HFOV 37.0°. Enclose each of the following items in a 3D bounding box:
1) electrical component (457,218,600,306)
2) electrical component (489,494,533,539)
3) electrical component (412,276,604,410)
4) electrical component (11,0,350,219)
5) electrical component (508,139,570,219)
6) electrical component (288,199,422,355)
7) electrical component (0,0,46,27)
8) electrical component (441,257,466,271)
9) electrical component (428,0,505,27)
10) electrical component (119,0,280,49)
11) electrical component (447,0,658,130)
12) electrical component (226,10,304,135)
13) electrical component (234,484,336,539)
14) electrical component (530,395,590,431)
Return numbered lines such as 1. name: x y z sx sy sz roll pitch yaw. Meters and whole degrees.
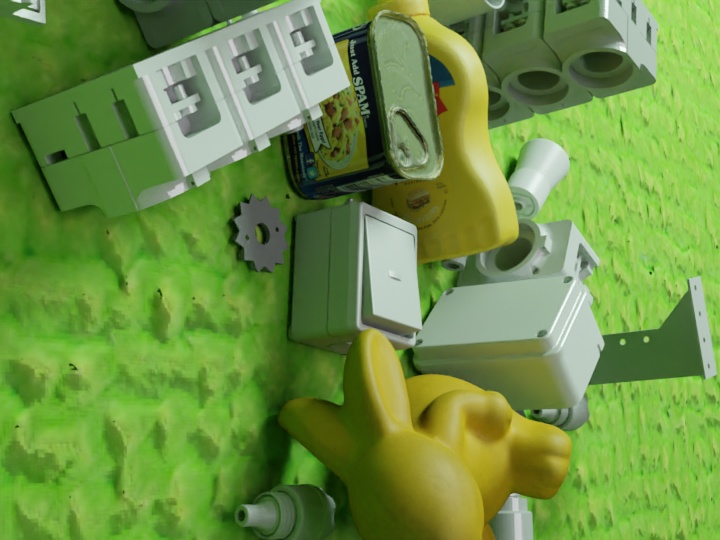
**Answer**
1. electrical component: 0.123 -0.001 0.803 0.055 0.089 0.050 46 48 -37
2. electrical component: 0.104 0.176 0.778 0.040 0.040 0.078 16 69 -50
3. electrical component: 0.101 0.051 0.743 0.078 0.113 0.057 -54 127 -44
4. electrical component: -0.083 -0.084 0.549 0.150 0.089 0.061 -39 113 -50
5. electrical component: 0.142 -0.072 0.887 0.044 0.044 0.065 58 47 -27
6. electrical component: 0.000 0.000 0.664 0.062 0.061 0.096 20 66 -49
7. electrical component: -0.180 -0.169 0.464 0.079 0.063 0.121 6 77 -52
8. electrical component: 0.071 -0.031 0.781 0.043 0.043 0.062 34 57 -44
9. electrical component: 0.052 -0.210 0.770 0.079 0.077 0.044 44 50 -38
10. electrical component: -0.061 -0.180 0.552 0.062 0.150 0.089 -41 114 -51
11. electrical component: 0.135 -0.162 0.807 0.089 0.150 0.061 33 55 -44
12. electrical component: -0.053 -0.119 0.640 0.040 0.040 0.078 -39 113 -50
13. electrical component: -0.043 0.136 0.596 0.061 0.035 0.035 14 71 -48
14. electrical component: 0.159 0.113 0.870 0.061 0.035 0.035 7 76 -49
